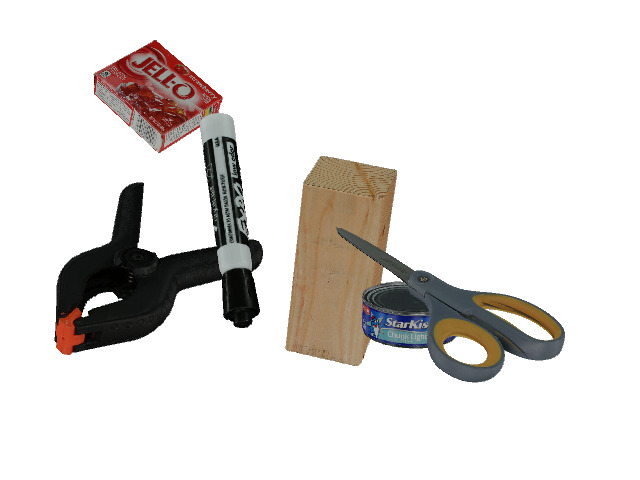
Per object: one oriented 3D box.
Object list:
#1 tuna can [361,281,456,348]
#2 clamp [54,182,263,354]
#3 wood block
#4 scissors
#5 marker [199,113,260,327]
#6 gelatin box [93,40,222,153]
[{"bbox_3d":[0.079,0.065,0.933,0.086,0.034,0.086,1,15,0],"label":"tuna can"},{"bbox_3d":[-0.134,0.016,0.751,0.120,0.039,0.171,27,37,25],"label":"clamp"},{"bbox_3d":[0.023,0.023,1.190,0.090,0.206,0.090,12,26,10],"label":"wood block"},{"bbox_3d":[0.065,0.042,0.721,0.202,0.016,0.096,21,38,32],"label":"scissors"},{"bbox_3d":[-0.048,-0.011,0.561,0.020,0.121,0.020,-8,-25,-4],"label":"marker"},{"bbox_3d":[-0.143,-0.128,0.937,0.073,0.089,0.030,-38,-18,-34],"label":"gelatin box"}]
